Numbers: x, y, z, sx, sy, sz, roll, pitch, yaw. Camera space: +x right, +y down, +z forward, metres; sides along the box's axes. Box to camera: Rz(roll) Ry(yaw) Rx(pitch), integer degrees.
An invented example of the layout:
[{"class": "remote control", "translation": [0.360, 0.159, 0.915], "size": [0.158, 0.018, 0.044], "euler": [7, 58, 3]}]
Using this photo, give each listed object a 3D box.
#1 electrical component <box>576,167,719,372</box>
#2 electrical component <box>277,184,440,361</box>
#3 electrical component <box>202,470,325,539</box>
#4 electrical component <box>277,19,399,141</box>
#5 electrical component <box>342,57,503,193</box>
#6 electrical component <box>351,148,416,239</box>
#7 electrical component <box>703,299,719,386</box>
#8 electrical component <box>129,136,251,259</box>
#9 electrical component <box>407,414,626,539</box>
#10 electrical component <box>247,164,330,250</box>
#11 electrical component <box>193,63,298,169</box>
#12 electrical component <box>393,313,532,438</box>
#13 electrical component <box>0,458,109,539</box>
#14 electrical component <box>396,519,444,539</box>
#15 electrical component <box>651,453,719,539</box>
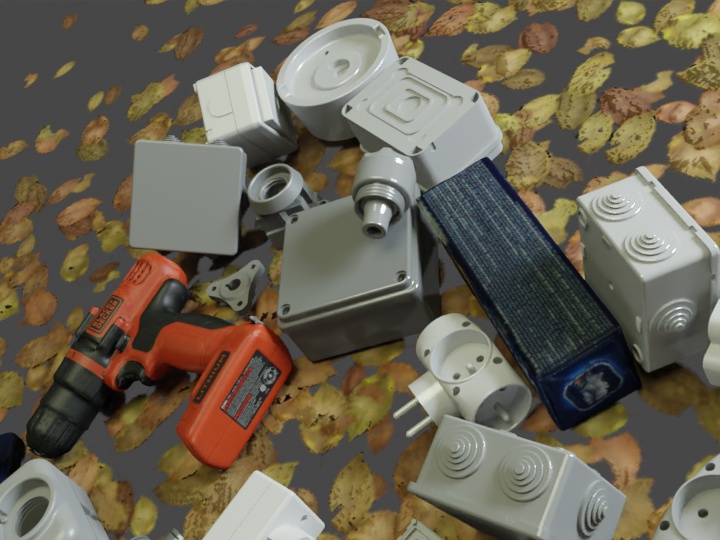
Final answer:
[{"class": "electrical component", "translation": [0.172, 0.001, 0.650], "size": [0.048, 0.099, 0.099], "euler": [-21, 42, -5]}, {"class": "electrical component", "translation": [0.000, 0.000, 0.789], "size": [0.109, 0.056, 0.108], "euler": [-16, 45, 19]}, {"class": "electrical component", "translation": [-0.050, 0.175, 0.668], "size": [0.077, 0.047, 0.065], "euler": [20, 65, 42]}, {"class": "electrical component", "translation": [-0.011, -0.160, 0.939], "size": [0.108, 0.060, 0.108], "euler": [-17, 45, 18]}, {"class": "electrical component", "translation": [0.050, -0.112, 0.859], "size": [0.078, 0.057, 0.113], "euler": [-42, 43, -8]}, {"class": "electrical component", "translation": [0.015, -0.051, 0.749], "size": [0.043, 0.043, 0.062], "euler": [-8, 49, 26]}, {"class": "electrical component", "translation": [0.238, 0.035, 0.608], "size": [0.057, 0.058, 0.078], "euler": [11, 59, 42]}, {"class": "electrical component", "translation": [-0.140, -0.060, 0.888], "size": [0.100, 0.048, 0.099], "euler": [4, 94, 1]}, {"class": "electrical component", "translation": [0.089, 0.123, 0.592], "size": [0.100, 0.100, 0.048], "euler": [12, 72, 39]}, {"class": "electrical component", "translation": [-0.061, -0.053, 0.876], "size": [0.066, 0.055, 0.048], "euler": [-18, 45, 18]}, {"class": "electrical component", "translation": [-0.093, -0.134, 0.947], "size": [0.061, 0.096, 0.061], "euler": [-18, 74, 17]}, {"class": "electrical component", "translation": [0.058, 0.077, 0.691], "size": [0.079, 0.044, 0.077], "euler": [-36, 42, -2]}, {"class": "electrical component", "translation": [-0.221, 0.182, 0.760], "size": [0.054, 0.059, 0.095], "euler": [-40, 42, -6]}, {"class": "electrical component", "translation": [0.043, 0.188, 0.587], "size": [0.061, 0.061, 0.096], "euler": [-47, 43, -12]}, {"class": "electrical component", "translation": [0.199, 0.140, 0.545], "size": [0.077, 0.044, 0.079], "euler": [-47, 44, -13]}]
